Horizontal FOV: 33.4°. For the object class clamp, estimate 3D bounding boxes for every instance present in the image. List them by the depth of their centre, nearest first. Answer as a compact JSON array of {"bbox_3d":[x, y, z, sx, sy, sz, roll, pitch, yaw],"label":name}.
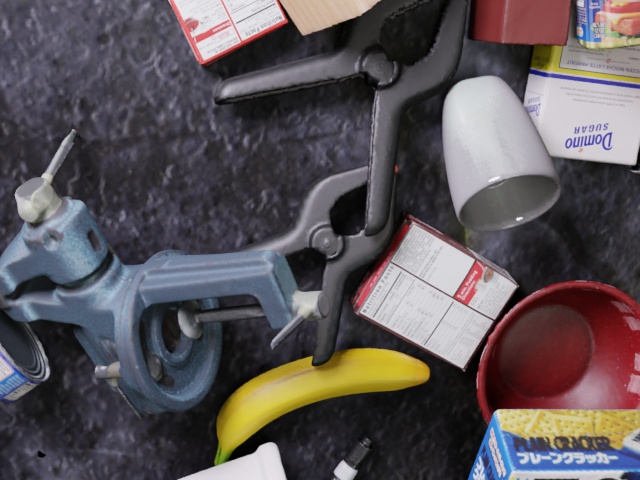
[{"bbox_3d":[0.048,-0.118,0.815,0.210,0.036,0.164,-42,93,-4],"label":"clamp"},{"bbox_3d":[-0.006,0.001,0.846,0.120,0.039,0.171,31,90,-7],"label":"clamp"}]

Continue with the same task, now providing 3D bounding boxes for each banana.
[{"bbox_3d":[-0.006,0.125,0.884,0.198,0.037,0.069,-21,137,-1],"label":"banana"}]

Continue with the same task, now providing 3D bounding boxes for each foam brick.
[{"bbox_3d":[0.151,-0.175,0.810,0.053,0.078,0.051,1,103,-11],"label":"foam brick"}]

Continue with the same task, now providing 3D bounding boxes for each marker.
[{"bbox_3d":[0.008,0.219,0.917,0.020,0.020,0.121,32,97,-17],"label":"marker"}]

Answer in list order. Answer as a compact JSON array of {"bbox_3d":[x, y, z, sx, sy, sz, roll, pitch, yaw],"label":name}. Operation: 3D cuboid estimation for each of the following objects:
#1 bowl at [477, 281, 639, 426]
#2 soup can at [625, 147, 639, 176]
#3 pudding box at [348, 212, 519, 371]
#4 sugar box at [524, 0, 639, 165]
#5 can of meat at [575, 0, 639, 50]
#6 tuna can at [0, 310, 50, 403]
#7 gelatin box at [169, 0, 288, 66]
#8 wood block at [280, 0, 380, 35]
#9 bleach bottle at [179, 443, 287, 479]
[{"bbox_3d":[0.202,0.105,0.905,0.162,0.055,0.162,-3,105,-10],"label":"bowl"},{"bbox_3d":[0.311,-0.065,0.874,0.102,0.068,0.068,25,99,-16],"label":"soup can"},{"bbox_3d":[0.093,0.043,0.878,0.113,0.039,0.090,30,99,-14],"label":"pudding box"},{"bbox_3d":[0.218,-0.152,0.845,0.093,0.048,0.176,6,105,-14],"label":"sugar box"},{"bbox_3d":[0.237,-0.189,0.782,0.102,0.057,0.084,-8,108,-2],"label":"can of meat"},{"bbox_3d":[-0.242,0.079,0.799,0.034,0.086,0.086,-34,108,1],"label":"tuna can"},{"bbox_3d":[-0.076,-0.184,0.790,0.073,0.030,0.089,-28,107,-4],"label":"gelatin box"},{"bbox_3d":[-0.019,-0.258,0.738,0.090,0.090,0.206,-43,109,-23],"label":"wood block"},{"bbox_3d":[-0.143,0.247,0.869,0.250,0.068,0.102,-15,124,-5],"label":"bleach bottle"}]
